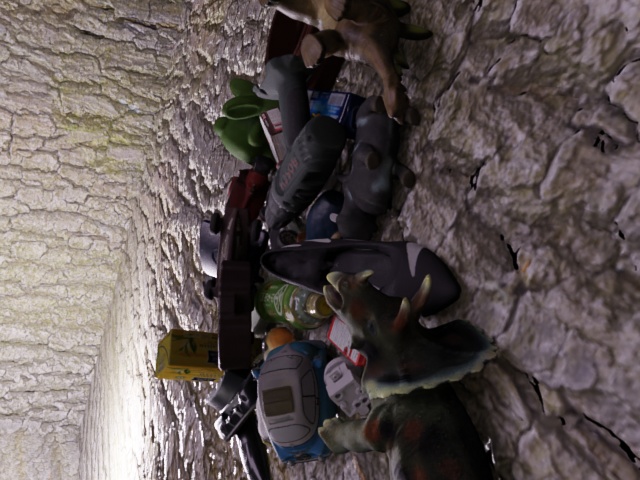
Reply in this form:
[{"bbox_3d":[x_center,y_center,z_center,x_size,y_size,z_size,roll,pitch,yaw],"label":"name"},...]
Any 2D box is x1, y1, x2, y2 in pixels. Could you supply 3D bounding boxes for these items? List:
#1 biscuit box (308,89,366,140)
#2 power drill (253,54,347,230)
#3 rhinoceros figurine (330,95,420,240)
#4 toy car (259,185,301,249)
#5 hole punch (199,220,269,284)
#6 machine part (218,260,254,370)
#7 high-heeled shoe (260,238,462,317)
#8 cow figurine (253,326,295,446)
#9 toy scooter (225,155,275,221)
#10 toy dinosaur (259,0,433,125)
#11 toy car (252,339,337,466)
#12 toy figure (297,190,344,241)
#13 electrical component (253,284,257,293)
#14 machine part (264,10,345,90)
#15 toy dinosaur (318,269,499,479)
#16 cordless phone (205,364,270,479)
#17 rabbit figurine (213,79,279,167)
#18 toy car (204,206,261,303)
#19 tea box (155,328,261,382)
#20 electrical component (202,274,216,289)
[{"bbox_3d":[0.017,-0.193,0.824,0.203,0.063,0.059,35,110,60],"label":"biscuit box"},{"bbox_3d":[-0.047,-0.144,0.782,0.232,0.086,0.207,140,129,-58],"label":"power drill"},{"bbox_3d":[0.062,-0.092,0.687,0.112,0.073,0.190,5,84,62],"label":"rhinoceros figurine"},{"bbox_3d":[-0.064,-0.021,0.923,0.073,0.056,0.202,117,151,-42],"label":"toy car"},{"bbox_3d":[-0.172,0.022,1.024,0.142,0.092,0.115,14,89,23],"label":"hole punch"},{"bbox_3d":[-0.135,0.122,0.873,0.179,0.056,0.179,-179,89,-83],"label":"machine part"},{"bbox_3d":[0.034,0.035,0.614,0.249,0.145,0.086,0,81,64],"label":"high-heeled shoe"},{"bbox_3d":[-0.064,0.222,0.821,0.098,0.068,0.167,130,142,-53],"label":"cow figurine"},{"bbox_3d":[-0.140,-0.079,1.027,0.184,0.075,0.135,154,137,-72],"label":"toy scooter"},{"bbox_3d":[0.024,-0.310,0.695,0.105,0.198,0.472,-45,51,34],"label":"toy dinosaur"},{"bbox_3d":[-0.039,0.206,0.700,0.109,0.102,0.161,-13,65,19],"label":"toy car"},{"bbox_3d":[-0.002,-0.001,0.795,0.064,0.058,0.154,-102,30,-48],"label":"toy figure"},{"bbox_3d":[-0.140,0.117,1.050,0.094,0.021,0.063,50,124,58],"label":"electrical component"},{"bbox_3d":[-0.021,-0.361,0.936,0.200,0.087,0.202,-62,30,30],"label":"machine part"},{"bbox_3d":[0.094,0.220,0.473,0.192,0.131,0.405,-43,49,49],"label":"toy dinosaur"},{"bbox_3d":[-0.110,0.309,0.882,0.146,0.088,0.184,-54,47,36],"label":"cordless phone"},{"bbox_3d":[-0.111,-0.239,1.021,0.170,0.159,0.121,-28,44,38],"label":"rabbit figurine"},{"bbox_3d":[-0.155,0.038,0.948,0.053,0.089,0.202,-75,-4,-62],"label":"toy car"},{"bbox_3d":[-0.200,0.212,0.969,0.098,0.169,0.068,-45,43,50],"label":"tea box"},{"bbox_3d":[-0.195,0.062,1.120,0.048,0.075,0.119,57,134,53],"label":"electrical component"}]
